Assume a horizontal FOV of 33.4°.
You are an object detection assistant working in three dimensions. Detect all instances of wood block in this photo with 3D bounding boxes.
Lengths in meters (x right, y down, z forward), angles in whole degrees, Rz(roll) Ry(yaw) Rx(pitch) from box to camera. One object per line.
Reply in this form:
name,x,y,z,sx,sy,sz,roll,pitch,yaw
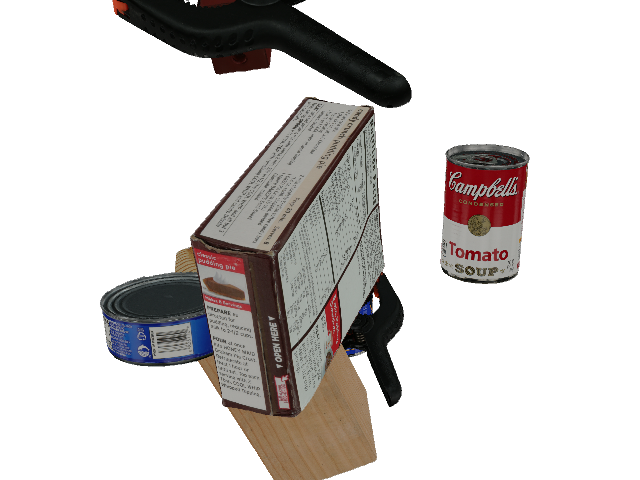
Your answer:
wood block,-0.035,0.096,0.871,0.090,0.206,0.091,-20,34,10

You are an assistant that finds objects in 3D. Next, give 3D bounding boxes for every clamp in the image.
clamp,0.046,0.098,1.072,0.120,0.039,0.171,17,50,19
clamp,-0.034,-0.149,0.699,0.210,0.164,0.036,-2,-38,-1

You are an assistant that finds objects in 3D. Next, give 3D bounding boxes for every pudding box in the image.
pudding box,-0.009,0.005,0.453,0.039,0.090,0.113,8,39,20

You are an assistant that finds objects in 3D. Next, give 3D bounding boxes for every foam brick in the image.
foam brick,-0.077,-0.197,0.964,0.053,0.051,0.078,-7,-42,7

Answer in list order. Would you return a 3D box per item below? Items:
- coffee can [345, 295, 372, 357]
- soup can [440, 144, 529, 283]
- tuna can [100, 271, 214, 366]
coffee can,0.024,0.081,1.511,0.103,0.140,0.103,0,22,0
soup can,0.135,-0.023,0.889,0.068,0.102,0.068,1,20,0
tuna can,-0.098,0.050,0.695,0.086,0.034,0.086,-4,18,1
